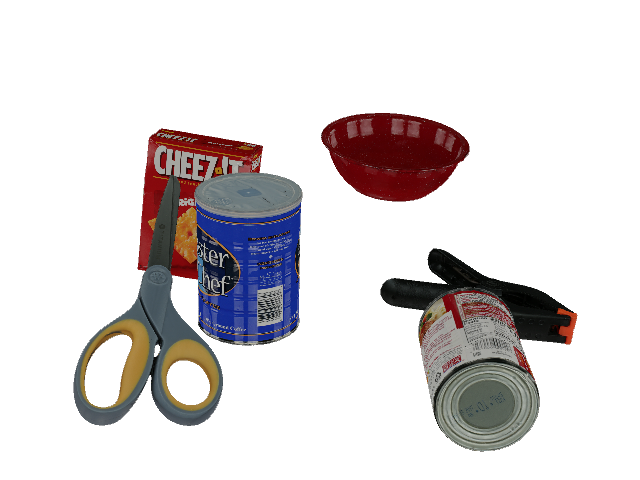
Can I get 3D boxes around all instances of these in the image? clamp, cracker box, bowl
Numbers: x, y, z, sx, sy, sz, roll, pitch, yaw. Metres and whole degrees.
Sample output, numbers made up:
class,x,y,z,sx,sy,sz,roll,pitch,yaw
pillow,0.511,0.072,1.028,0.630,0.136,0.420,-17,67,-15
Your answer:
class,x,y,z,sx,sy,sz,roll,pitch,yaw
clamp,0.151,0.050,0.978,0.171,0.039,0.120,17,29,15
cracker box,-0.184,-0.048,1.621,0.164,0.214,0.072,10,19,6
bowl,0.079,-0.086,1.169,0.162,0.055,0.162,3,27,-2

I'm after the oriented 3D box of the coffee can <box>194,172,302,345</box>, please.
class,x,y,z,sx,sy,sz,roll,pitch,yaw
coffee can,-0.070,0.016,1.040,0.103,0.140,0.103,1,24,-1

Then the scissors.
class,x,y,z,sx,sy,sz,roll,pitch,yaw
scissors,-0.089,0.039,0.678,0.096,0.201,0.016,21,-43,2

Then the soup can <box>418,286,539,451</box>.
class,x,y,z,sx,sy,sz,roll,pitch,yaw
soup can,0.103,0.083,0.703,0.068,0.068,0.102,0,23,0
